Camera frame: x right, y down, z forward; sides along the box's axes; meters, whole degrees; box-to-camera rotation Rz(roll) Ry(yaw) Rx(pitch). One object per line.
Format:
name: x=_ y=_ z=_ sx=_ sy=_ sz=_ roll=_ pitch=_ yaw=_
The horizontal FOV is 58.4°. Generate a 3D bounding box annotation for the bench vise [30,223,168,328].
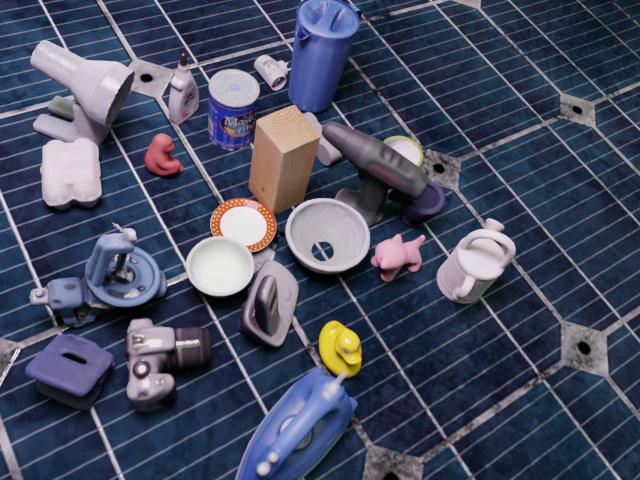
bench vise: x=-0.352 y=0.067 z=0.926 sx=0.208 sy=0.219 sz=0.121 roll=-32 pitch=70 yaw=-27

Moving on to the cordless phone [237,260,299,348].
cordless phone: x=-0.081 y=0.091 z=0.994 sx=0.094 sy=0.185 sz=0.147 roll=15 pitch=57 yaw=-3

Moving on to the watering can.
watering can: x=0.307 y=0.033 z=1.112 sx=0.101 sy=0.194 sz=0.173 roll=10 pitch=58 yaw=-6

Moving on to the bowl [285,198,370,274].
bowl: x=0.010 y=0.004 z=1.133 sx=0.167 sy=0.074 sz=0.167 roll=6 pitch=58 yaw=-9

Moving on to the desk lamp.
desk lamp: x=-0.464 y=-0.277 z=1.113 sx=0.203 sy=0.213 sz=0.118 roll=19 pitch=57 yaw=-1

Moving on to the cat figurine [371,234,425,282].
cat figurine: x=0.154 y=0.026 z=1.127 sx=0.128 sy=0.117 sz=0.067 roll=-22 pitch=66 yaw=-24

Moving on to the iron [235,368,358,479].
iron: x=-0.042 y=0.309 z=0.896 sx=0.118 sy=0.141 sz=0.259 roll=39 pitch=59 yaw=12

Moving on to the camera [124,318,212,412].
camera: x=-0.247 y=0.194 z=0.943 sx=0.137 sy=0.101 sz=0.143 roll=-4 pitch=60 yaw=-15

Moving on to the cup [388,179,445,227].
cup: x=0.193 y=-0.071 z=1.208 sx=0.118 sy=0.095 sz=0.091 roll=4 pitch=59 yaw=-10

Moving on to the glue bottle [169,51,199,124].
glue bottle: x=-0.287 y=-0.326 z=1.207 sx=0.037 sy=0.173 sz=0.078 roll=29 pitch=58 yaw=6

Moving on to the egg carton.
egg carton: x=-0.480 y=-0.130 z=1.106 sx=0.107 sy=0.069 sz=0.150 roll=-8 pitch=61 yaw=-17

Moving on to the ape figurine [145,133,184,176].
ape figurine: x=-0.317 y=-0.177 z=1.158 sx=0.076 sy=0.092 sz=0.077 roll=-6 pitch=61 yaw=-16

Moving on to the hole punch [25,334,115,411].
hole punch: x=-0.395 y=0.201 z=0.911 sx=0.108 sy=0.091 sz=0.101 roll=21 pitch=57 yaw=1

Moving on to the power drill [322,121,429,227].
power drill: x=0.092 y=-0.123 z=1.149 sx=0.229 sy=0.208 sz=0.076 roll=23 pitch=57 yaw=2

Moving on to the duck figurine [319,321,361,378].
duck figurine: x=0.043 y=0.186 z=1.023 sx=0.078 sy=0.086 sz=0.104 roll=-16 pitch=64 yaw=-21
